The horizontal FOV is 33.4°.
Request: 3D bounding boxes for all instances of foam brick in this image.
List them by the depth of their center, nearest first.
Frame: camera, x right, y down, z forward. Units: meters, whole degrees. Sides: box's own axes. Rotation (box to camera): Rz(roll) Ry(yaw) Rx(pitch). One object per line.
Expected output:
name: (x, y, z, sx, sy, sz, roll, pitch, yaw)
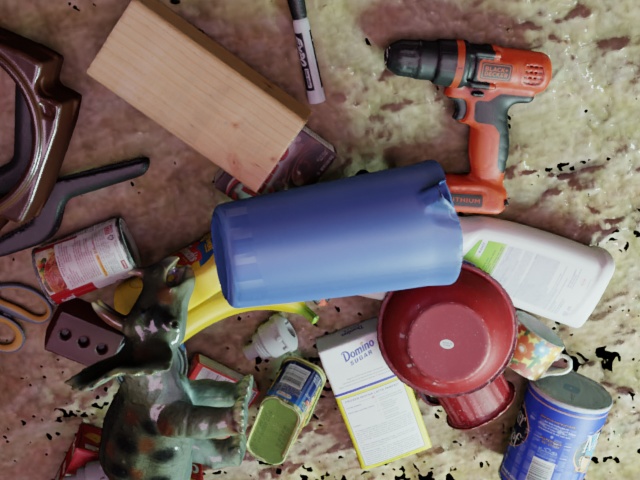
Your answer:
foam brick: (-0.267, 0.105, 1.212, 0.078, 0.051, 0.053, 24, 106, -16)

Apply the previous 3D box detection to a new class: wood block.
wood block: (-0.119, -0.151, 1.086, 0.206, 0.091, 0.090, 35, 104, -5)

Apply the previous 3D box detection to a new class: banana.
banana: (-0.104, 0.080, 1.216, 0.197, 0.069, 0.037, -12, 141, -7)

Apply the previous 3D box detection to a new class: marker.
marker: (-0.015, -0.205, 1.140, 0.020, 0.020, 0.121, -13, 112, -2)

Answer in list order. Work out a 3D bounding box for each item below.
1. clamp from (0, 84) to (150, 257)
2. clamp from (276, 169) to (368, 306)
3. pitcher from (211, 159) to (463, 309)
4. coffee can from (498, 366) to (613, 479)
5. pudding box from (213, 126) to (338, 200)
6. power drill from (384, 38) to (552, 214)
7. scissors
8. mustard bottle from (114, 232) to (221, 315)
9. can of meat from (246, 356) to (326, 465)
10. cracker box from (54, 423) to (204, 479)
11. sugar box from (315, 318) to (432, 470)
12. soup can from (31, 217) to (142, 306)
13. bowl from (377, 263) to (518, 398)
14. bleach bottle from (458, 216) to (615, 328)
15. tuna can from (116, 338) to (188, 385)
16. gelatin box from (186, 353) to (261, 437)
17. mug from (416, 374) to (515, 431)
clamp: (-0.310, -0.068, 1.146, 0.210, 0.036, 0.164, -43, 105, 10)
clamp: (-0.008, 0.001, 1.192, 0.120, 0.039, 0.171, -3, 122, -23)
pitcher: (0.014, 0.004, 1.105, 0.242, 0.145, 0.149, -9, 115, -12)
coffee can: (0.288, 0.241, 1.312, 0.102, 0.103, 0.140, 10, 110, -11)
pudding box: (-0.050, -0.081, 1.174, 0.090, 0.039, 0.113, 34, 103, -18)
power drill: (0.151, -0.126, 1.173, 0.184, 0.057, 0.188, 5, 112, -6)
scissors: (-0.404, 0.067, 1.199, 0.201, 0.016, 0.096, 18, 108, -14)
mustard bottle: (-0.134, 0.034, 1.177, 0.191, 0.096, 0.058, -31, 110, 5)
can of meat: (-0.042, 0.200, 1.246, 0.057, 0.083, 0.102, 25, 122, 6)
cracker box: (-0.257, 0.347, 1.299, 0.164, 0.072, 0.214, 22, 106, -16)
sugar box: (0.065, 0.186, 1.292, 0.093, 0.048, 0.176, -19, 109, 0)
soup can: (-0.255, 0.023, 1.173, 0.102, 0.068, 0.068, -21, 113, 0)
bowl: (0.142, 0.107, 1.192, 0.162, 0.055, 0.162, 1, 101, 5)
bleach bottle: (0.207, 0.015, 1.235, 0.250, 0.068, 0.103, 21, 107, -13)
tuna can: (-0.198, 0.140, 1.245, 0.086, 0.034, 0.086, -3, 112, -7)
gelatin box: (-0.127, 0.186, 1.274, 0.089, 0.030, 0.073, 28, 105, -20)
mug: (0.165, 0.170, 1.283, 0.117, 0.093, 0.081, -18, 112, 39)
